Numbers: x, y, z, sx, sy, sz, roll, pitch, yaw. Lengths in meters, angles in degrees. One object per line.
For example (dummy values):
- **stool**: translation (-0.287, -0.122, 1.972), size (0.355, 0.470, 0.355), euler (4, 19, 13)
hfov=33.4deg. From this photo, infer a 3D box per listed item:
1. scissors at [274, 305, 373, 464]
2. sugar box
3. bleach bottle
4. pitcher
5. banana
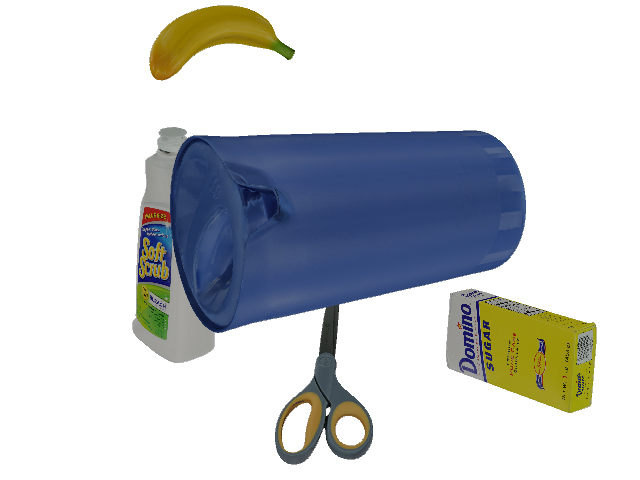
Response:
- **scissors**: translation (0.021, 0.126, 0.992), size (0.096, 0.201, 0.016), euler (13, -41, 17)
- **sugar box**: translation (0.216, 0.117, 1.170), size (0.048, 0.093, 0.177), euler (-9, 16, -42)
- **bleach bottle**: translation (-0.157, 0.000, 1.129), size (0.067, 0.251, 0.103), euler (-19, 33, -35)
- **pitcher**: translation (0.017, -0.015, 0.775), size (0.242, 0.145, 0.149), euler (-7, 34, -27)
- **banana**: translation (-0.104, -0.196, 1.032), size (0.070, 0.037, 0.197), euler (44, 38, 20)
